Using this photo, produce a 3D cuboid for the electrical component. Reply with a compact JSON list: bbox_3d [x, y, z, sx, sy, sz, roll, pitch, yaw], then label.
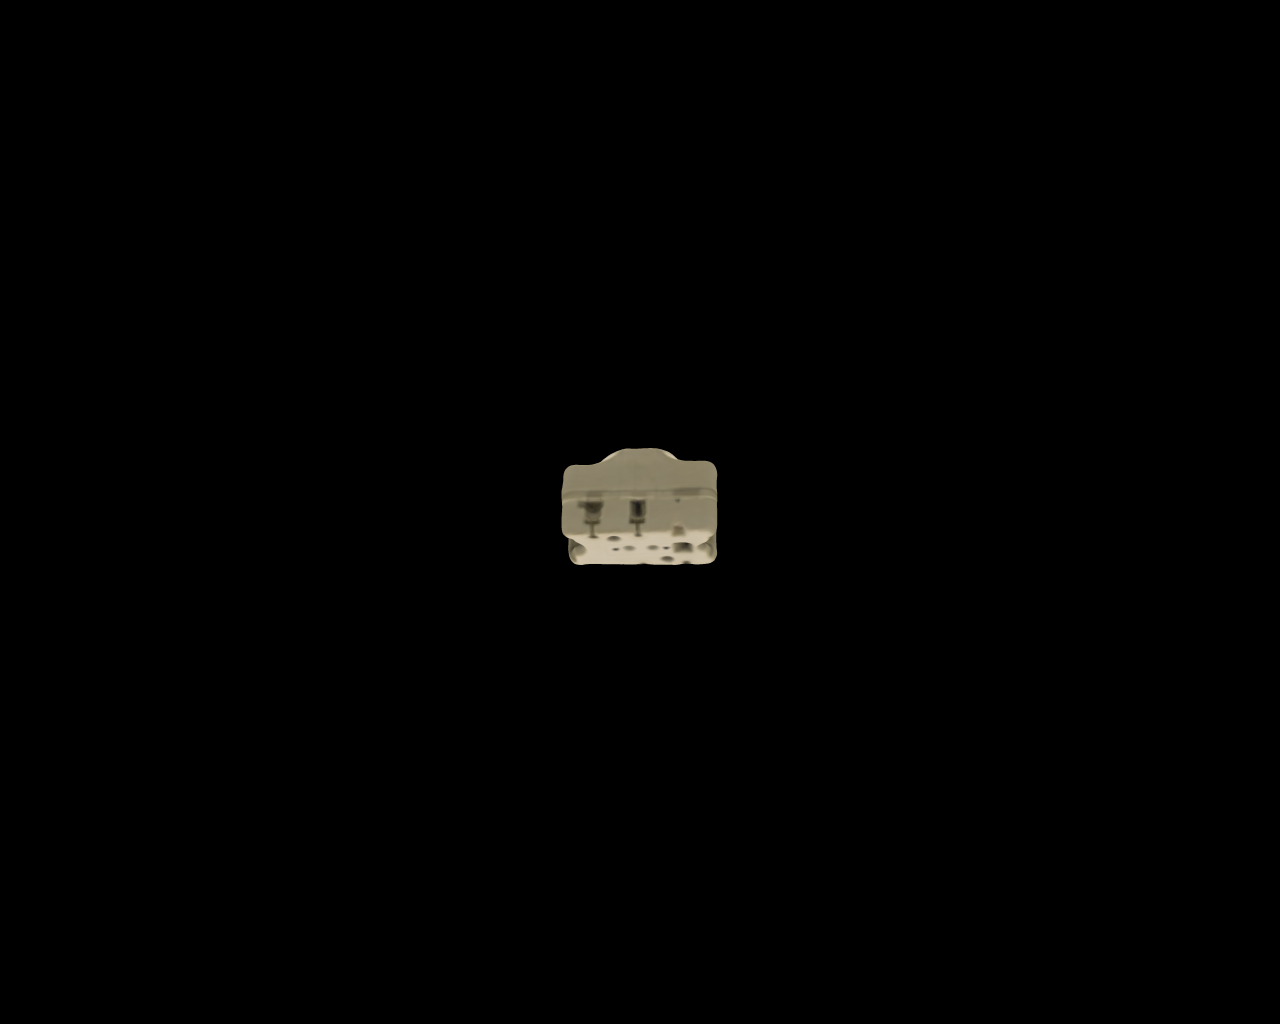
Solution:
[{"bbox_3d":[0.001,-0.003,0.650,0.089,0.056,0.050,-1,-28,2],"label":"electrical component"}]
